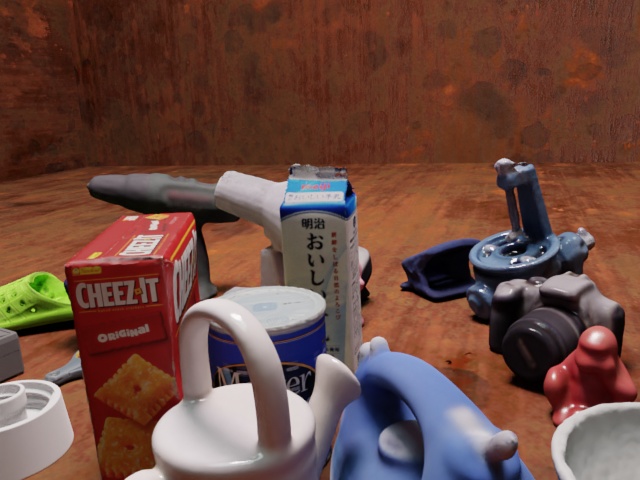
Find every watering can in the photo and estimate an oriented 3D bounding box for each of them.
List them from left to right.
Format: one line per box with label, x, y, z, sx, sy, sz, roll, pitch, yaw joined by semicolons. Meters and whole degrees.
watering can;-0.048;0.127;0.363;0.100;0.194;0.173;4;15;26

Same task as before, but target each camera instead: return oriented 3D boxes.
camera;0.248;0.093;0.644;0.137;0.101;0.142;-16;19;-43

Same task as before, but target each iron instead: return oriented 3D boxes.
iron;0.063;0.140;0.400;0.119;0.141;0.257;-7;14;-17

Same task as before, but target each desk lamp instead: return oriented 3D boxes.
desk lamp;-0.068;0.010;0.808;0.202;0.214;0.118;3;15;21

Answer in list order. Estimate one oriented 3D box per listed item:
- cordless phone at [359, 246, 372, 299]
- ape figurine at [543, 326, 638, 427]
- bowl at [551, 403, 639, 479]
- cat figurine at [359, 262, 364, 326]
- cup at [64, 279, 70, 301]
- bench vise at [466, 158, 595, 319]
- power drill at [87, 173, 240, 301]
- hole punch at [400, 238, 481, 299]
cordless phone;0.008;0.003;0.880;0.147;0.185;0.094;9;18;39
ape figurine;0.254;0.125;0.534;0.076;0.092;0.077;-15;18;-40
bowl;0.234;0.176;0.364;0.167;0.075;0.167;-2;14;1
cat figurine;0.018;0.064;0.769;0.067;0.118;0.128;5;16;28
cup;-0.283;0.087;0.781;0.091;0.095;0.118;5;15;27
bench vise;0.293;-0.010;0.807;0.208;0.220;0.121;-15;18;-40
power drill;-0.237;-0.006;0.911;0.230;0.208;0.075;-6;14;-13
hole punch;0.189;0.037;0.908;0.109;0.091;0.100;-9;15;-26
